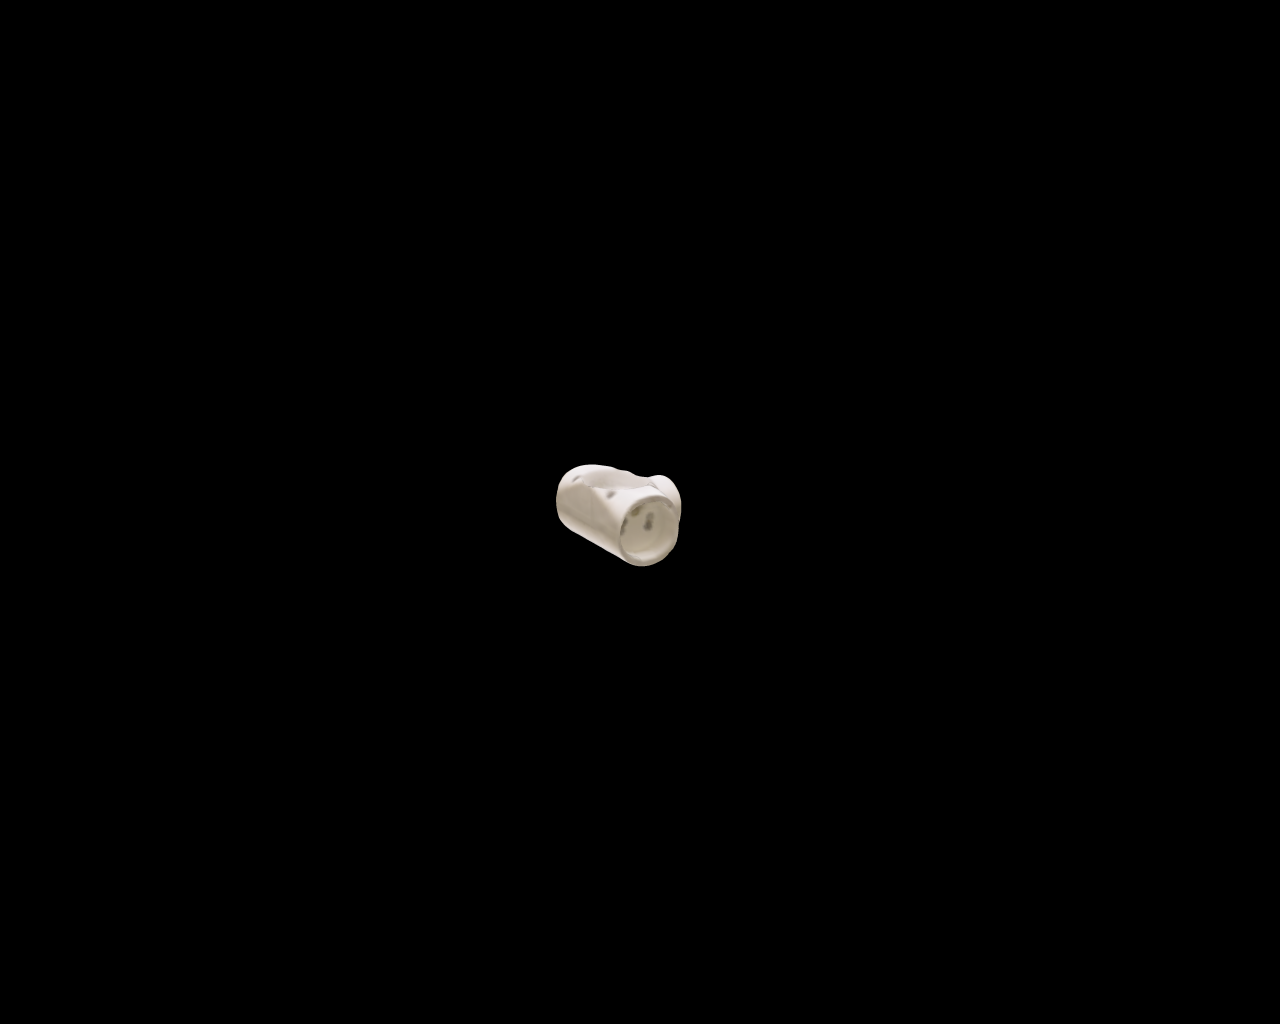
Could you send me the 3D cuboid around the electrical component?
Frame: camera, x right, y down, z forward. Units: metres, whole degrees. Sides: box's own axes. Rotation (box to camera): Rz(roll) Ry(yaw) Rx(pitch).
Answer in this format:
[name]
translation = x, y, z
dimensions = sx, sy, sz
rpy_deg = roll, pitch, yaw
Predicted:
[electrical component]
translation = 0.001, -0.003, 0.650
dimensions = 0.079, 0.044, 0.077
rpy_deg = -11, 21, -30
